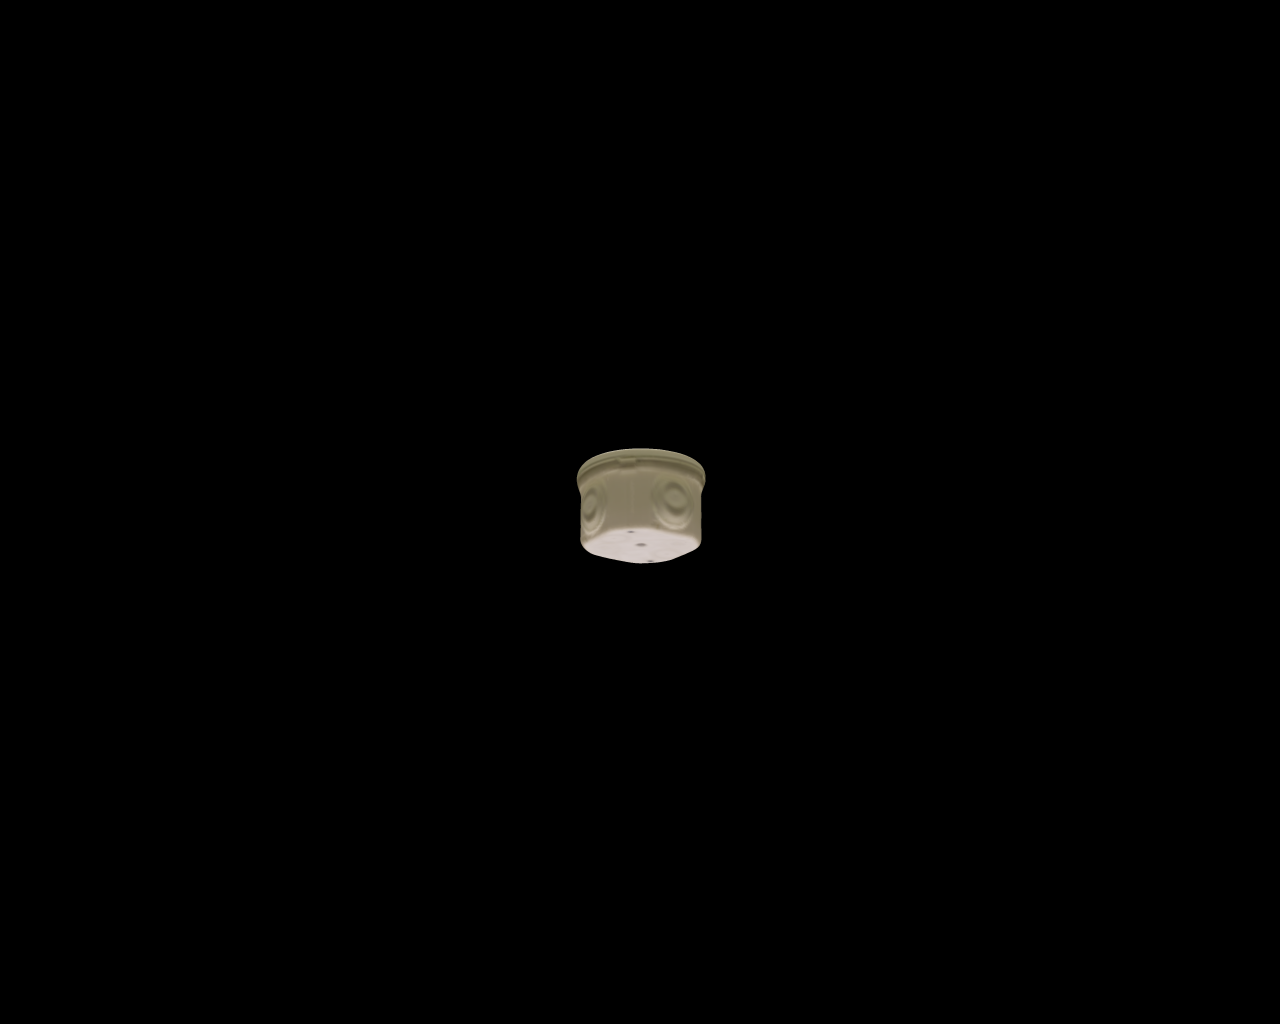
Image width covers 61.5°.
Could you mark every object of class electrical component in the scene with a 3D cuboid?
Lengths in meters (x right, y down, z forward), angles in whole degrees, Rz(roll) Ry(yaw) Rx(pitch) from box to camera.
[{"bbox_3d":[0.001,-0.003,0.650,0.080,0.051,0.080,0,-19,0],"label":"electrical component"}]
